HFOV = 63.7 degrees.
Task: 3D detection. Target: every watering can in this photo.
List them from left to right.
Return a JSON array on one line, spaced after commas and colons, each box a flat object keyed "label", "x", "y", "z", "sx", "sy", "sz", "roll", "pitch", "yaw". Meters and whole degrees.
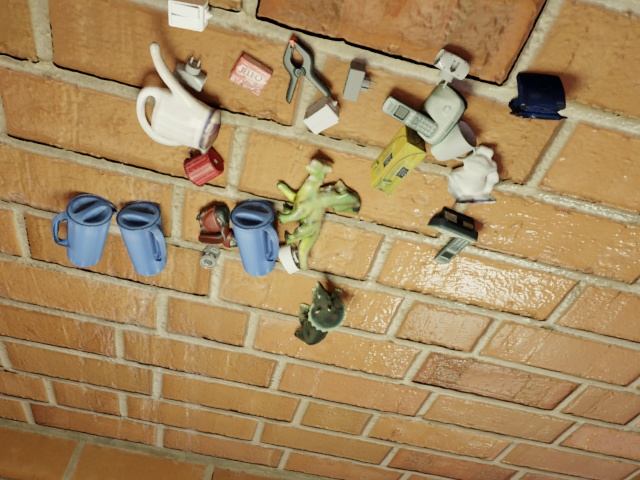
[{"label": "watering can", "x": -0.360, "y": -0.341, "z": 1.328, "sx": 0.224, "sy": 0.106, "sz": 0.341, "roll": 21, "pitch": 148, "yaw": -11}]

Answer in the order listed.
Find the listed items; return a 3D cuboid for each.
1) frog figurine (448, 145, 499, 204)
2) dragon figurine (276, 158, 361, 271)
[{"label": "frog figurine", "x": 0.426, "y": -0.182, "z": 1.430, "sx": 0.137, "sy": 0.123, "sz": 0.159, "roll": 2, "pitch": 96, "yaw": 15}, {"label": "dragon figurine", "x": 0.005, "y": -0.078, "z": 1.551, "sx": 0.242, "sy": 0.125, "sz": 0.401, "roll": -13, "pitch": 130, "yaw": 6}]
